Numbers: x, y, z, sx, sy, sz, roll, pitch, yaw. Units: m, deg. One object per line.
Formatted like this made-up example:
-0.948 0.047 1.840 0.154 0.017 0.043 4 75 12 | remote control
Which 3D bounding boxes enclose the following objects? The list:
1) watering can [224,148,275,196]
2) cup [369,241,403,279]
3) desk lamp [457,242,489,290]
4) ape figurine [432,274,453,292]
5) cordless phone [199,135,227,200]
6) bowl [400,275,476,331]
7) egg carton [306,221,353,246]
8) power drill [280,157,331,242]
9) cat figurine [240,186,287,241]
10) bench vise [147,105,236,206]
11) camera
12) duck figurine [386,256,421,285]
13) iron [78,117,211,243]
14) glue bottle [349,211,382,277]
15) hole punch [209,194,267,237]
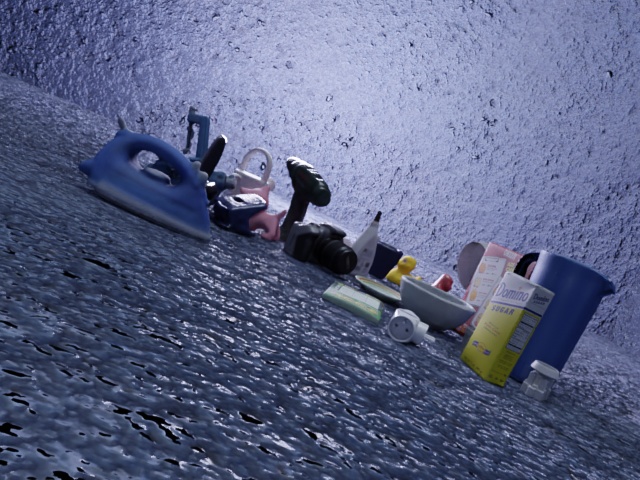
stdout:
-0.186 -0.154 1.537 0.101 0.194 0.173 25 6 7 | watering can
0.172 0.058 1.581 0.091 0.095 0.118 26 6 14 | cup
0.414 0.123 1.390 0.204 0.213 0.117 21 7 -29 | desk lamp
0.320 0.134 1.511 0.076 0.092 0.078 27 6 23 | ape figurine
-0.251 -0.138 1.193 0.094 0.185 0.147 23 6 -10 | cordless phone
0.231 0.140 1.188 0.167 0.075 0.167 24 6 -2 | bowl
0.014 0.005 1.535 0.151 0.069 0.107 21 7 -31 | egg carton
-0.063 -0.101 1.494 0.076 0.208 0.228 20 7 -36 | power drill
-0.140 -0.073 1.384 0.127 0.118 0.067 25 6 12 | cat figurine
-0.296 -0.202 1.405 0.208 0.220 0.121 22 6 -20 | bench vise
0.016 0.016 1.302 0.144 0.101 0.136 19 8 -40 | camera
0.248 0.090 1.640 0.104 0.086 0.077 24 6 -5 | duck figurine
-0.286 -0.111 1.026 0.258 0.141 0.119 25 6 6 | iron
0.115 0.008 1.417 0.078 0.173 0.037 18 8 -44 | glue bottle
-0.185 -0.068 1.290 0.101 0.091 0.108 20 7 -35 | hole punch
